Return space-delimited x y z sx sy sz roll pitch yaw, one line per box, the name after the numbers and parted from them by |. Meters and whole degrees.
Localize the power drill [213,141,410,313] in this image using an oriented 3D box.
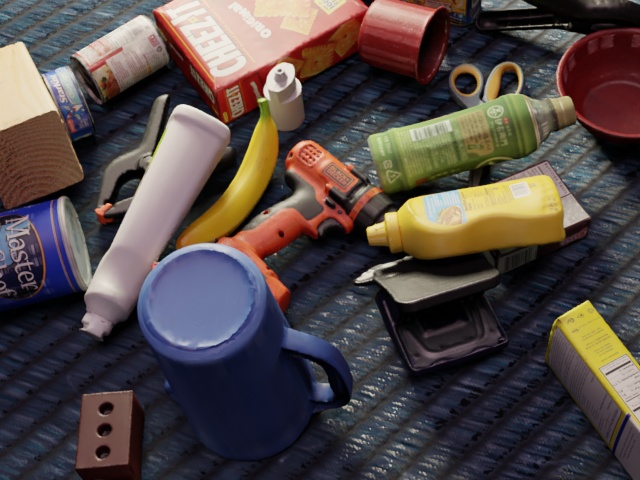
-0.007 0.001 1.126 0.184 0.057 0.187 39 67 20 | power drill

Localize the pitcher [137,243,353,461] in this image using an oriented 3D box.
-0.071 0.102 0.955 0.149 0.243 0.145 -36 64 -11 | pitcher

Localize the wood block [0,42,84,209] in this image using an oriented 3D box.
-0.337 -0.132 1.180 0.090 0.091 0.206 -23 36 -12 | wood block

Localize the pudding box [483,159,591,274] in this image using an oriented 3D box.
0.216 -0.025 1.133 0.113 0.039 0.090 -22 56 -11 | pudding box

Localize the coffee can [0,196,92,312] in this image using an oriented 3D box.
-0.320 0.020 1.114 0.140 0.103 0.103 -14 57 -4 | coffee can

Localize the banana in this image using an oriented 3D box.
-0.092 -0.058 1.168 0.037 0.069 0.197 4 61 49 | banana

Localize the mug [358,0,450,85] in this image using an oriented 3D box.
0.103 -0.241 1.261 0.082 0.093 0.117 20 30 23 | mug

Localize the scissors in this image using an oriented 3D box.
0.170 -0.134 1.221 0.096 0.016 0.201 21 62 19 | scissors

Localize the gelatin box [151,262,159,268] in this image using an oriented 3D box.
-0.145 0.073 1.071 0.030 0.089 0.073 -11 57 -2 | gelatin box

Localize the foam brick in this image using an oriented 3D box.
-0.201 0.192 1.022 0.053 0.051 0.078 -5 57 3 | foam brick

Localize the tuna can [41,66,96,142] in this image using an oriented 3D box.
-0.291 -0.157 1.237 0.033 0.086 0.086 -23 58 -12 | tuna can

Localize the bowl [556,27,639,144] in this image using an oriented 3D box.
0.344 -0.162 1.199 0.162 0.055 0.162 -2 57 4 | bowl

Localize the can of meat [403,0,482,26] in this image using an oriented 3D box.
0.149 -0.314 1.298 0.102 0.084 0.057 20 61 17 | can of meat

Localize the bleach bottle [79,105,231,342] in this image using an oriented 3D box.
-0.179 -0.013 1.112 0.068 0.103 0.250 27 72 -5 | bleach bottle

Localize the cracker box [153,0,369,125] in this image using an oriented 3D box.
-0.070 -0.258 1.289 0.213 0.072 0.164 -30 59 -13 | cracker box

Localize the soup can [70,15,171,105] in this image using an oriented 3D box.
-0.239 -0.217 1.281 0.102 0.068 0.069 -35 61 -17 | soup can

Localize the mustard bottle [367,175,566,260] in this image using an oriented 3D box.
0.142 -0.018 1.069 0.191 0.058 0.096 -9 27 4 | mustard bottle

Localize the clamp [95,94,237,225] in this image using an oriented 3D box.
-0.179 -0.077 1.203 0.120 0.039 0.171 28 71 17 | clamp

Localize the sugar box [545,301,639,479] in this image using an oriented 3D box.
0.277 0.150 0.981 0.048 0.093 0.176 -28 60 -12 | sugar box

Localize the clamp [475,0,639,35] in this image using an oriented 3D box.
0.296 -0.262 1.230 0.210 0.164 0.036 4 89 -2 | clamp
